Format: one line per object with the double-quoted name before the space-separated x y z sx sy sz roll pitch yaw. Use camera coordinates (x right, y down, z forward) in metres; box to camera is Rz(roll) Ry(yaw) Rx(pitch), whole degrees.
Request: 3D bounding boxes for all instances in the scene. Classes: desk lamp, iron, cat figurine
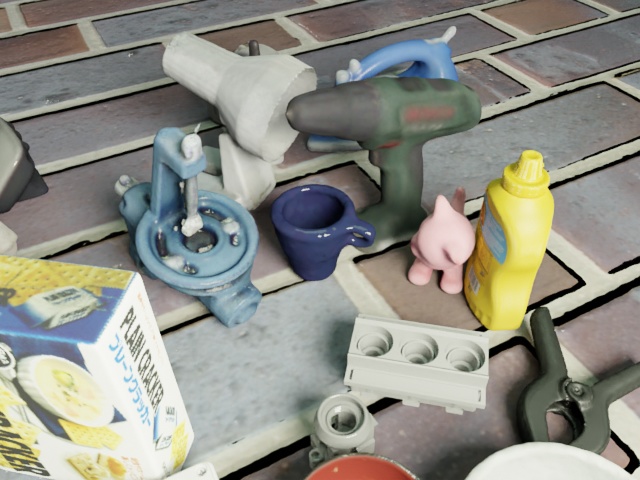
"desk lamp" -0.107 -0.139 0.704 0.202 0.214 0.118 19 46 21
"iron" 0.097 -0.224 0.844 0.259 0.141 0.118 -20 46 -19
"cat figurine" 0.139 -0.006 0.624 0.067 0.118 0.128 16 45 18

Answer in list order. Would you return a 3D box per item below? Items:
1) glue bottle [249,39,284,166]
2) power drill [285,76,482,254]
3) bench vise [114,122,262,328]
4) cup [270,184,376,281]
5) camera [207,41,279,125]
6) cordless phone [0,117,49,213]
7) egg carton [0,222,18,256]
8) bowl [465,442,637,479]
"glue bottle" -0.082 -0.191 0.789 0.037 0.173 0.078 -23 47 -22
"power drill" 0.073 -0.090 0.650 0.230 0.209 0.075 -20 46 -19
"bench vise" -0.156 -0.026 0.577 0.207 0.220 0.122 17 46 19
"cup" 0.006 0.002 0.635 0.117 0.095 0.092 17 46 19
"camera" -0.090 -0.242 0.899 0.136 0.101 0.143 29 50 29
"cordless phone" -0.436 -0.139 0.733 0.094 0.185 0.147 -33 51 -29
"egg carton" -0.430 0.002 0.665 0.150 0.069 0.107 27 50 27
"bowl" 0.166 0.233 0.395 0.167 0.075 0.167 -1 43 1
